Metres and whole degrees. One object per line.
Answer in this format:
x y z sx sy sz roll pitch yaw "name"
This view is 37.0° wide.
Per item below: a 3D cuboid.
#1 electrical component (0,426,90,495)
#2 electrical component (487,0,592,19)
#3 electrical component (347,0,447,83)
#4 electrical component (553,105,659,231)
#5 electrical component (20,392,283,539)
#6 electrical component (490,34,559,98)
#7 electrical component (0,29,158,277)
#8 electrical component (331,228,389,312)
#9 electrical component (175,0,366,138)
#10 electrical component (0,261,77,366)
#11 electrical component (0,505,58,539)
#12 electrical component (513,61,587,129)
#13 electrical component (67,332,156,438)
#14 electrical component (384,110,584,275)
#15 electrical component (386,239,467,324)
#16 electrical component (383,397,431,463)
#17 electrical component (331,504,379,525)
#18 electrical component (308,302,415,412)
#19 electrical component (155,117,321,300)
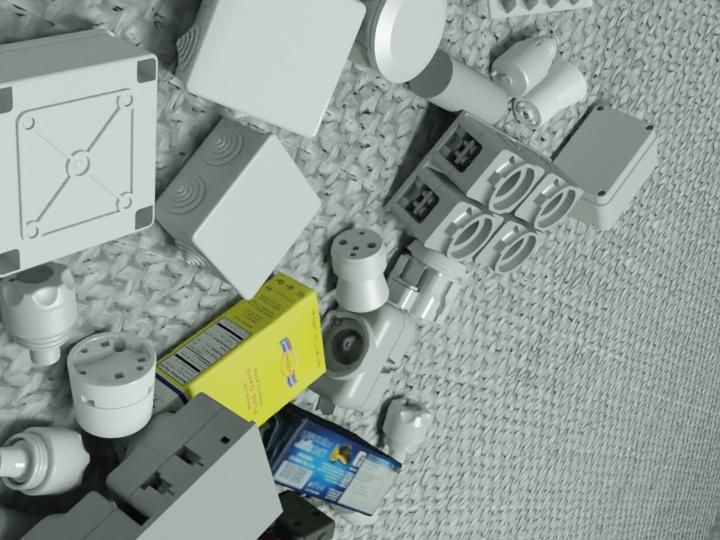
-0.206 0.120 0.677 0.062 0.043 0.043 13 102 -56 "electrical component"
0.144 -0.250 0.878 0.047 0.083 0.075 75 13 -47 "electrical component"
0.021 -0.179 0.770 0.080 0.051 0.080 -34 138 -37 "electrical component"
0.253 -0.108 1.123 0.113 0.078 0.057 -51 149 -18 "electrical component"
-0.143 0.180 0.707 0.186 0.060 0.105 -43 143 -30 "electrical component"
0.151 -0.186 0.957 0.078 0.040 0.040 -42 143 -29 "electrical component"
-0.168 -0.066 0.582 0.109 0.056 0.108 -24 131 -44 "electrical component"
0.000 0.000 0.877 0.045 0.045 0.055 -38 140 -33 "electrical component"
-0.057 -0.139 0.660 0.100 0.048 0.099 18 100 -26 "electrical component"
-0.189 0.027 0.633 0.043 0.043 0.062 -30 137 -40 "electrical component"
-0.223 0.173 0.695 0.044 0.044 0.065 -59 143 -5 "electrical component"
0.176 -0.162 1.011 0.065 0.044 0.044 -39 141 -25 "electrical component"
-0.160 0.075 0.699 0.055 0.055 0.047 -30 139 -41 "electrical component"
0.119 -0.061 0.955 0.105 0.060 0.186 -51 151 16 "electrical component"
0.059 0.009 0.955 0.078 0.058 0.057 21 99 -57 "electrical component"
0.043 0.160 1.055 0.043 0.043 0.062 -10 122 -51 "electrical component"
0.000 0.229 1.048 0.040 0.040 0.078 -53 147 -14 "electrical component"
-0.002 0.068 0.914 0.059 0.054 0.095 27 90 -58 "electrical component"
-0.083 -0.042 0.725 0.099 0.048 0.099 -54 147 -13 "electrical component"
